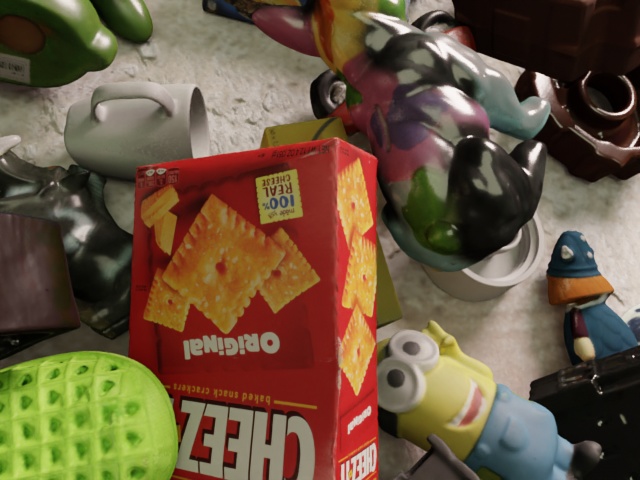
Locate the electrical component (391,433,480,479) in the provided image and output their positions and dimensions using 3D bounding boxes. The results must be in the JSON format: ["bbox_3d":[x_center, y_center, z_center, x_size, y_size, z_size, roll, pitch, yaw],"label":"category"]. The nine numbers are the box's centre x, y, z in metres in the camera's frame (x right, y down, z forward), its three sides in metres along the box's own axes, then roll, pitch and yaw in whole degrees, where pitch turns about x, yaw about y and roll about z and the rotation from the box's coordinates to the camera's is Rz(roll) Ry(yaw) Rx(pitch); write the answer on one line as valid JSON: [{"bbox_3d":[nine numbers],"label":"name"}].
[{"bbox_3d":[0.055,0.187,0.329,0.119,0.048,0.074,-44,130,-7],"label":"electrical component"}]

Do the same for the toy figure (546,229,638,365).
[{"bbox_3d":[0.245,0.067,0.491,0.058,0.064,0.154,-23,70,24],"label":"toy figure"}]

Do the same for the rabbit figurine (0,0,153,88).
[{"bbox_3d":[-0.226,-0.226,0.458,0.159,0.121,0.170,3,58,-14],"label":"rabbit figurine"}]

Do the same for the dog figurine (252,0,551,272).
[{"bbox_3d":[0.050,-0.102,0.385,0.219,0.108,0.191,34,54,-17],"label":"dog figurine"}]

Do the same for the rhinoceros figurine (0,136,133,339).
[{"bbox_3d":[-0.199,-0.006,0.415,0.190,0.073,0.112,36,71,0],"label":"rhinoceros figurine"}]

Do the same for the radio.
[{"bbox_3d":[-0.262,0.051,0.307,0.230,0.131,0.073,-20,77,22],"label":"radio"}]

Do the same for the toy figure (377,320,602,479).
[{"bbox_3d":[0.109,0.140,0.409,0.180,0.089,0.082,28,37,11],"label":"toy figure"}]

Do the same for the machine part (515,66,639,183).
[{"bbox_3d":[0.294,-0.147,0.567,0.179,0.056,0.179,3,72,-9],"label":"machine part"}]

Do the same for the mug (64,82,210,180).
[{"bbox_3d":[-0.152,-0.088,0.437,0.107,0.109,0.081,-3,77,1],"label":"mug"}]

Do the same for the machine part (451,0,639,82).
[{"bbox_3d":[0.250,-0.254,0.527,0.201,0.087,0.201,-37,50,-20],"label":"machine part"}]

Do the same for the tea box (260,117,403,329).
[{"bbox_3d":[-0.001,-0.001,0.442,0.068,0.098,0.169,-11,74,-15],"label":"tea box"}]

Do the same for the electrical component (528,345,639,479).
[{"bbox_3d":[0.231,0.158,0.429,0.134,0.058,0.115,-31,79,22],"label":"electrical component"}]

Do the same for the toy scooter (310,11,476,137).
[{"bbox_3d":[0.092,-0.128,0.511,0.184,0.075,0.135,-33,82,-15],"label":"toy scooter"}]

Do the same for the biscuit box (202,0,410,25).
[{"bbox_3d":[-0.012,-0.243,0.532,0.203,0.059,0.063,12,70,-7],"label":"biscuit box"}]
